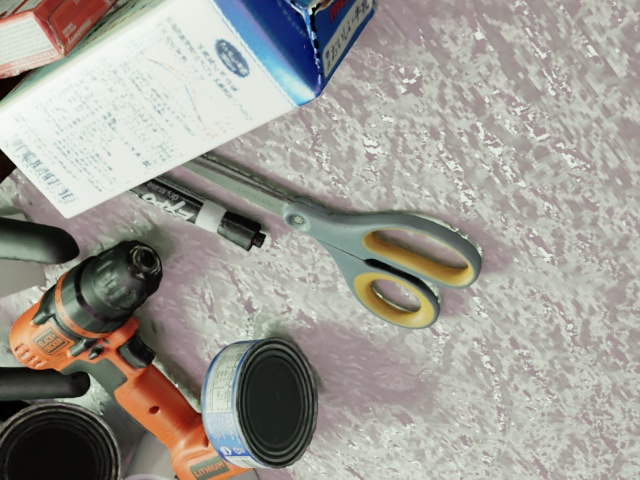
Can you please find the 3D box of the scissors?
[{"bbox_3d":[-0.004,0.001,0.634,0.202,0.016,0.096,16,137,14],"label":"scissors"}]

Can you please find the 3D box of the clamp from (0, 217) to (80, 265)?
[{"bbox_3d":[-0.260,0.008,0.650,0.210,0.036,0.165,34,117,5],"label":"clamp"}]

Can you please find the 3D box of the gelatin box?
[{"bbox_3d":[-0.149,-0.115,0.554,0.089,0.073,0.030,-9,126,34],"label":"gelatin box"}]

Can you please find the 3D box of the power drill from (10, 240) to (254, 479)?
[{"bbox_3d":[-0.115,0.090,0.752,0.187,0.057,0.185,45,140,-13],"label":"power drill"}]

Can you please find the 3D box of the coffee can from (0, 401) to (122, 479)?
[{"bbox_3d":[-0.218,0.200,0.863,0.103,0.102,0.140,29,149,-1],"label":"coffee can"}]

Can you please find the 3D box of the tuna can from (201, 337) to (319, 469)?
[{"bbox_3d":[-0.039,0.108,0.707,0.034,0.086,0.086,-9,127,36],"label":"tuna can"}]

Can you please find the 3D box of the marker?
[{"bbox_3d":[-0.088,-0.025,0.651,0.121,0.020,0.020,26,138,3],"label":"marker"}]

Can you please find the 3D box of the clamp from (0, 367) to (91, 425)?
[{"bbox_3d":[-0.268,0.113,0.832,0.171,0.039,0.120,20,138,-39],"label":"clamp"}]
